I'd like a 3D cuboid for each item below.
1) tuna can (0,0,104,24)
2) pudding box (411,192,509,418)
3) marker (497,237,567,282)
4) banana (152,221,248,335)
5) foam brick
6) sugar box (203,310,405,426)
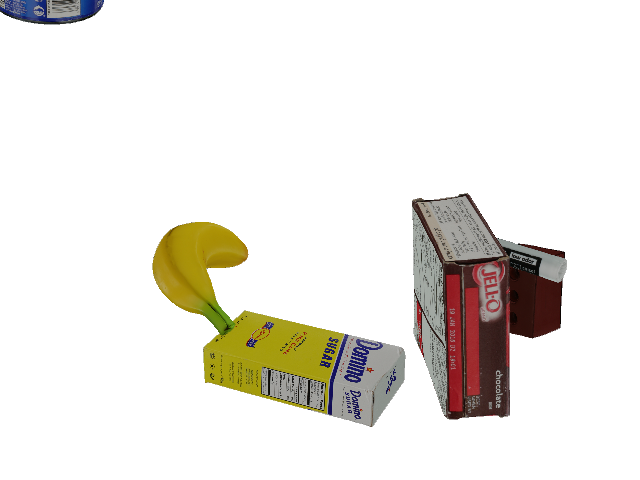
[{"bbox_3d":[-0.206,-0.196,0.804,0.086,0.034,0.086,6,36,-4],"label":"tuna can"},{"bbox_3d":[0.076,0.033,0.588,0.039,0.090,0.113,-4,20,-4],"label":"pudding box"},{"bbox_3d":[0.131,0.005,0.828,0.121,0.020,0.020,19,10,30],"label":"marker"},{"bbox_3d":[-0.089,0.018,0.790,0.037,0.069,0.198,-38,12,10],"label":"banana"},{"bbox_3d":[0.196,0.047,1.018,0.053,0.078,0.051,12,19,41],"label":"foam brick"},{"bbox_3d":[-0.015,0.119,1.027,0.176,0.048,0.093,9,25,21],"label":"sugar box"}]
